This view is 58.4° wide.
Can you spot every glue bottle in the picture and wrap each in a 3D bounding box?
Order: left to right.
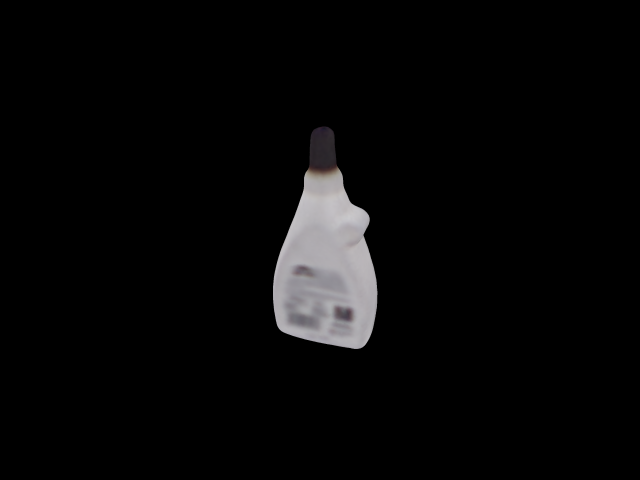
[{"bbox_3d":[0.004,0.001,0.400,0.078,0.173,0.037,11,39,14],"label":"glue bottle"}]
